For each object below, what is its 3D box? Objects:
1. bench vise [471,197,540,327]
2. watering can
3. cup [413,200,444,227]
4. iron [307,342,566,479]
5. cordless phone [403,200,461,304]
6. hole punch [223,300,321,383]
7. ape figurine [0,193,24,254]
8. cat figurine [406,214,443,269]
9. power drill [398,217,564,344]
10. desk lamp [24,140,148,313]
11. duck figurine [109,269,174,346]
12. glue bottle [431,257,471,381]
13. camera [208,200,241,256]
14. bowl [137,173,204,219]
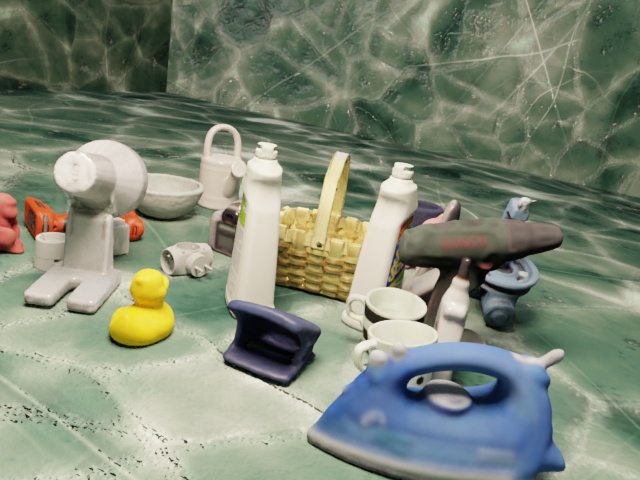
[{"bbox_3d":[0.306,0.017,1.002,0.122,0.220,0.207,5,19,-14],"label":"bench vise"},{"bbox_3d":[-0.226,-0.173,1.345,0.172,0.194,0.101,20,21,29],"label":"watering can"},{"bbox_3d":[0.227,-0.043,1.345,0.092,0.095,0.117,-3,22,-35],"label":"cup"},{"bbox_3d":[0.124,0.162,0.590,0.258,0.141,0.118,8,18,-6],"label":"iron"},{"bbox_3d":[0.197,0.028,0.966,0.094,0.185,0.148,12,18,7],"label":"cordless phone"},{"bbox_3d":[-0.060,0.113,0.728,0.108,0.091,0.101,16,19,19],"label":"hole punch"},{"bbox_3d":[-0.512,-0.030,0.927,0.076,0.092,0.078,8,18,-4],"label":"ape figurine"},{"bbox_3d":[0.224,0.001,1.175,0.067,0.118,0.128,21,21,31],"label":"cat figurine"},{"bbox_3d":[0.220,0.063,0.836,0.229,0.208,0.075,8,18,-6],"label":"power drill"},{"bbox_3d":[-0.333,-0.034,0.833,0.118,0.213,0.203,8,18,-5],"label":"desk lamp"},{"bbox_3d":[-0.228,0.081,0.744,0.077,0.086,0.105,13,18,11],"label":"duck figurine"},{"bbox_3d":[0.170,0.104,0.741,0.037,0.173,0.078,12,18,8],"label":"glue bottle"},{"bbox_3d":[-0.120,-0.025,1.100,0.142,0.101,0.137,18,20,25],"label":"camera"},{"bbox_3d":[-0.335,-0.088,1.224,0.167,0.075,0.167,9,18,-3],"label":"bowl"}]
